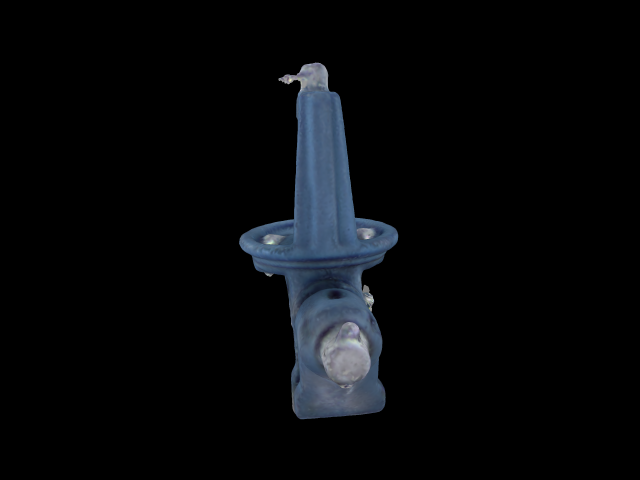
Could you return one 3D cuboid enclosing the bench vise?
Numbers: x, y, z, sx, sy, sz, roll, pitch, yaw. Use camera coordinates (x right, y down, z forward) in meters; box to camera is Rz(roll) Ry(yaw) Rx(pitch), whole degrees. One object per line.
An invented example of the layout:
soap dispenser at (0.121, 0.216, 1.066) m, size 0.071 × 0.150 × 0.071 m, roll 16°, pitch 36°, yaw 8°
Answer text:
bench vise at (0.015, -0.001, 0.404) m, size 0.122 × 0.220 × 0.206 m, roll -13°, pitch 32°, yaw -22°
